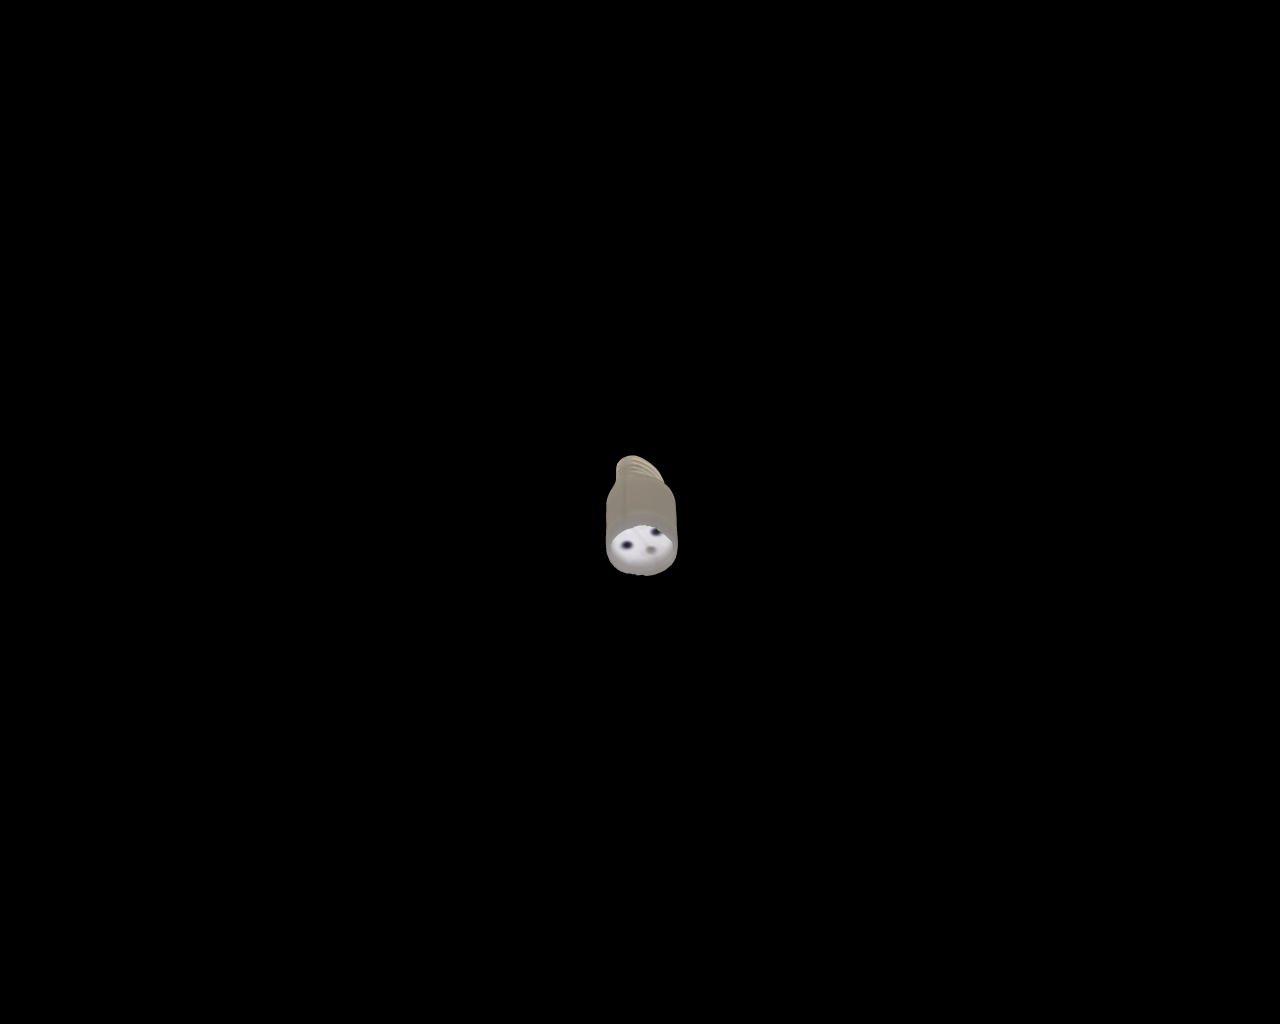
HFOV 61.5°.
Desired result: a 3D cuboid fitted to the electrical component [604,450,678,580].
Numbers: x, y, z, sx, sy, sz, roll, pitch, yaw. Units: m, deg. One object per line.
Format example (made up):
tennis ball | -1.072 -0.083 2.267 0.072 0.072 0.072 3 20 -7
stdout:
electrical component | 0.001 -0.003 0.650 0.043 0.043 0.081 0 41 0
